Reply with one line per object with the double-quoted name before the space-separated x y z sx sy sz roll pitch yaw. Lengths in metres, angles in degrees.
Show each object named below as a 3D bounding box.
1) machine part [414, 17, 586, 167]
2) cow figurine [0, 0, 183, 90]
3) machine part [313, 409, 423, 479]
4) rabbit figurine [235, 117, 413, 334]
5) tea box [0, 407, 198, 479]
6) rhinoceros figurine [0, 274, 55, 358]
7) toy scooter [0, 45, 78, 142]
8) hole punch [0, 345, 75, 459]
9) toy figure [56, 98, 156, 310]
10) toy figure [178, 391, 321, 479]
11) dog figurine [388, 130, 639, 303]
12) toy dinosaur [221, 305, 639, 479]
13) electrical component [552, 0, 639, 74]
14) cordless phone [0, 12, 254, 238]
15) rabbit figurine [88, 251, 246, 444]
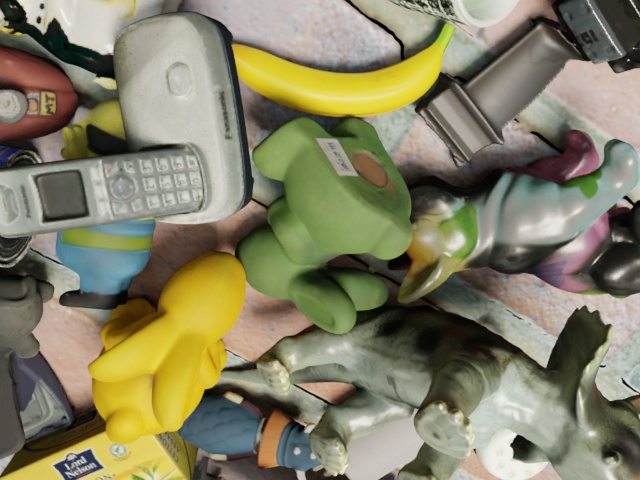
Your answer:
"machine part" 0.156 -0.134 0.468 0.139 0.039 0.084 -38 101 12
"cow figurine" -0.200 -0.177 0.426 0.167 0.068 0.098 12 114 -5
"machine part" 0.093 0.176 0.551 0.243 0.079 0.079 -36 107 11
"rabbit figurine" -0.001 -0.001 0.470 0.159 0.121 0.170 54 128 9
"tea box" -0.226 0.231 0.563 0.170 0.068 0.098 -26 109 8
"rhinoceros figurine" -0.333 0.057 0.464 0.190 0.112 0.073 6 74 1
"toy scooter" -0.290 -0.115 0.405 0.184 0.135 0.075 8 107 -6
"hole punch" -0.325 0.162 0.536 0.142 0.092 0.116 -24 77 8
"toy figure" -0.176 -0.030 0.463 0.089 0.082 0.180 4 95 -25
"toy figure" -0.067 0.197 0.553 0.155 0.058 0.064 13 111 7
"dog figurine" 0.172 0.005 0.484 0.219 0.108 0.191 -29 111 12
"toy dinosaur" 0.083 0.113 0.466 0.192 0.405 0.131 -24 114 -38
"electrical component" 0.248 -0.201 0.418 0.134 0.058 0.115 -46 104 -9
"cordless phone" -0.147 -0.077 0.383 0.184 0.089 0.146 -11 104 -13
"rabbit figurine" -0.132 0.083 0.466 0.122 0.162 0.173 39 110 -4
